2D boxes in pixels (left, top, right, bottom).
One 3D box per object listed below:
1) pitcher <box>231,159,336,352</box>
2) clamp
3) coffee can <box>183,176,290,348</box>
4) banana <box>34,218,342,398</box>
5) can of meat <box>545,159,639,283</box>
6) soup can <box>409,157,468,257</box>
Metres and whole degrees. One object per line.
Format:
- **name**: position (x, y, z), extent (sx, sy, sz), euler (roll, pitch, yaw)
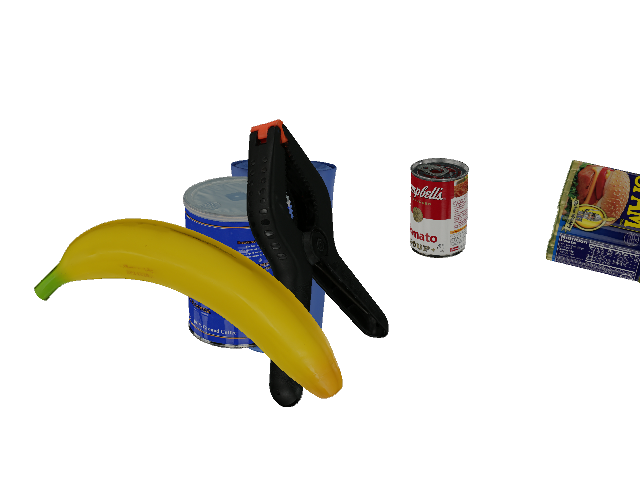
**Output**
- **pitcher**: position (-0.049, 0.019, 1.353), extent (0.145, 0.243, 0.148), euler (10, 13, 38)
- **clamp**: position (-0.008, 0.009, 0.840), extent (0.036, 0.210, 0.164), euler (-12, 2, 32)
- **coffee can**: position (-0.081, 0.020, 1.046), extent (0.103, 0.140, 0.103), euler (1, 24, 0)
- **banana**: position (-0.072, 0.031, 0.637), extent (0.198, 0.070, 0.037), euler (19, 21, 10)
- **can of meat**: position (0.240, -0.017, 0.890), extent (0.084, 0.057, 0.102), euler (14, 45, 15)
- **soup can**: position (0.140, -0.039, 1.266), extent (0.068, 0.102, 0.068), euler (-1, 26, 0)
